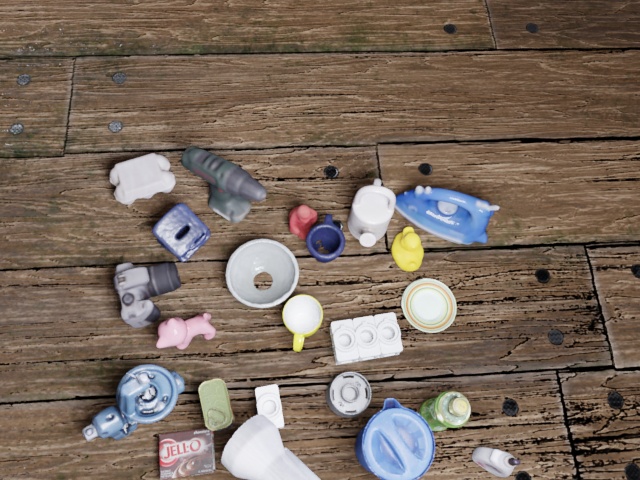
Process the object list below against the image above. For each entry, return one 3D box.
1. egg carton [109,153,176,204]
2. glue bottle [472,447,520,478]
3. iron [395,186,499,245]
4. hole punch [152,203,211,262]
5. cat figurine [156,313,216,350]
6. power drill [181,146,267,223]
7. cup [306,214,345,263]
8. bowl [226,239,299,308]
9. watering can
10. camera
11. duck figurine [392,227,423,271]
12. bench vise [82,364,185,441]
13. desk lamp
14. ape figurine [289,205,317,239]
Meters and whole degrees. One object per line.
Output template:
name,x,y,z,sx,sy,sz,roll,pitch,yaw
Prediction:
egg carton,-0.438,-0.151,1.414,0.150,0.069,0.107,-20,71,-11
glue bottle,0.371,0.455,1.173,0.078,0.173,0.037,28,70,8
iron,0.303,-0.085,1.397,0.258,0.141,0.119,17,69,3
hole punch,-0.325,-0.019,1.358,0.101,0.091,0.109,38,71,11
cat figurine,-0.300,0.195,1.261,0.128,0.118,0.067,-23,72,-12
power drill,-0.216,-0.123,1.342,0.229,0.208,0.076,32,70,9
cup,0.013,0.005,1.368,0.091,0.095,0.118,7,68,-1
bowl,-0.133,0.086,1.338,0.167,0.075,0.167,1,69,-3
watering can,0.125,-0.068,1.350,0.101,0.194,0.173,-9,69,-7
camera,-0.387,0.109,1.299,0.137,0.101,0.143,-15,70,-9
duck figurine,0.217,0.018,1.381,0.077,0.086,0.104,-4,69,-5
bench vise,-0.374,0.335,1.147,0.121,0.220,0.208,35,71,10
desk lamp,-0.084,0.451,1.124,0.203,0.213,0.118,38,71,11
ape figurine,-0.042,-0.055,1.389,0.078,0.092,0.076,-22,72,-12
